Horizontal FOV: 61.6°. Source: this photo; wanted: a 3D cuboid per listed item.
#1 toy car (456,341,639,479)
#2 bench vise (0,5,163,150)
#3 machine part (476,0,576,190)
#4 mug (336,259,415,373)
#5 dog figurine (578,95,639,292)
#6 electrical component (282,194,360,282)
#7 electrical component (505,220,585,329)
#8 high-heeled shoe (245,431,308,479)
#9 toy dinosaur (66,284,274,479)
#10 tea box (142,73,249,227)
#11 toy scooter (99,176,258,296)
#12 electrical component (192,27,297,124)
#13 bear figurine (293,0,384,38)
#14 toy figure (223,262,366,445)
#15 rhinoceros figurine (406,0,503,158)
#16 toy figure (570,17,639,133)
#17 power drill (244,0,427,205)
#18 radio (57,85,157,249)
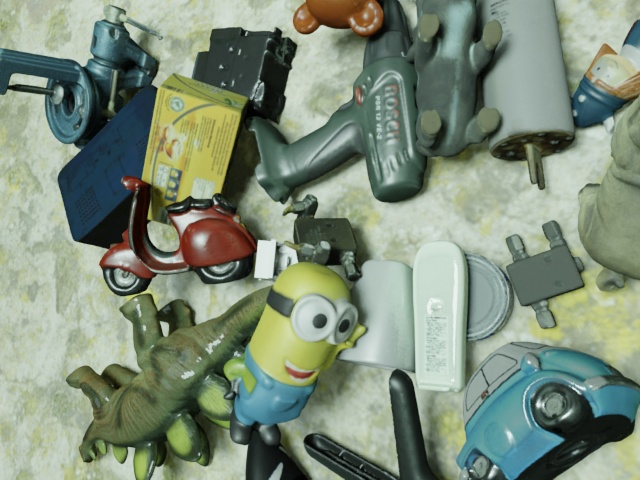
[{"bbox_3d":[0.180,0.143,0.461,0.161,0.109,0.103,-51,38,25],"label":"toy car"},{"bbox_3d":[-0.352,-0.227,0.751,0.129,0.240,0.223,45,119,24],"label":"bench vise"},{"bbox_3d":[0.192,-0.167,0.514,0.079,0.079,0.243,-8,78,28],"label":"machine part"},{"bbox_3d":[0.056,0.076,0.553,0.110,0.080,0.107,0,71,43],"label":"mug"},{"bbox_3d":[0.249,-0.044,0.396,0.121,0.190,0.172,13,89,31],"label":"dog figurine"},{"bbox_3d":[-0.001,-0.003,0.560,0.078,0.045,0.102,0,40,-5],"label":"electrical component"},{"bbox_3d":[0.211,0.033,0.499,0.063,0.021,0.094,-23,70,24],"label":"electrical component"},{"bbox_3d":[0.018,0.284,0.532,0.145,0.086,0.249,-29,71,17],"label":"high-heeled shoe"},{"bbox_3d":[-0.166,0.162,0.647,0.471,0.105,0.199,-46,69,23],"label":"toy dinosaur"},{"bbox_3d":[-0.155,-0.100,0.649,0.098,0.068,0.169,18,117,-9],"label":"tea box"},{"bbox_3d":[-0.166,-0.012,0.617,0.184,0.075,0.135,-8,99,-2],"label":"toy scooter"},{"bbox_3d":[-0.108,-0.214,0.704,0.134,0.058,0.115,8,83,30],"label":"electrical component"},{"bbox_3d":[0.026,-0.318,0.549,0.120,0.131,0.195,17,82,29],"label":"bear figurine"},{"bbox_3d":[-0.034,0.105,0.507,0.089,0.082,0.180,39,110,30],"label":"toy figure"},{"bbox_3d":[0.122,-0.175,0.510,0.073,0.112,0.190,-3,94,4],"label":"rhinoceros figurine"},{"bbox_3d":[0.286,-0.164,0.476,0.154,0.057,0.064,-43,24,17],"label":"toy figure"},{"bbox_3d":[0.021,-0.140,0.613,0.207,0.086,0.232,-16,75,18],"label":"power drill"},{"bbox_3d":[-0.268,-0.102,0.766,0.229,0.073,0.131,-37,65,17],"label":"radio"}]
